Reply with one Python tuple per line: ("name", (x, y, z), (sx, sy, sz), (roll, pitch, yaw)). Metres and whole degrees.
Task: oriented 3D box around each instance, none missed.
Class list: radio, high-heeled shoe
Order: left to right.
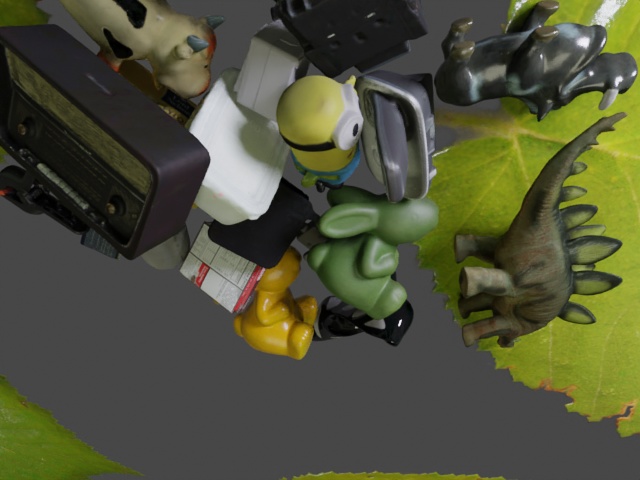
("radio", (-0.224, -0.096, 0.528), (0.230, 0.073, 0.131), (40, 129, 12))
("high-heeled shoe", (0.053, 0.145, 0.831), (0.086, 0.145, 0.248), (30, 131, -17))

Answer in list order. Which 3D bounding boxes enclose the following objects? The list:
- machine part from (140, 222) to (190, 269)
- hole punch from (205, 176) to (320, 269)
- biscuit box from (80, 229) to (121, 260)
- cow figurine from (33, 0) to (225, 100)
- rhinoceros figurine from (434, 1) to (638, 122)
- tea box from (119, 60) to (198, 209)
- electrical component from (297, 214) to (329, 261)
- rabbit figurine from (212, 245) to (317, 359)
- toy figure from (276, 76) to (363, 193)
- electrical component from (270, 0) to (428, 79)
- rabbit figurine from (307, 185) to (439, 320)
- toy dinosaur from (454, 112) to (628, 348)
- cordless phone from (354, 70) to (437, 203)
("machine part", (-0.220, -0.015, 0.730), (0.079, 0.079, 0.243), (15, 164, -4))
("hole punch", (-0.085, -0.040, 0.728), (0.142, 0.092, 0.115), (32, 100, -22))
("biscuit box", (-0.282, -0.059, 0.757), (0.063, 0.059, 0.202), (26, 134, -13))
("cow figurine", (-0.187, -0.229, 0.554), (0.127, 0.085, 0.194), (-21, 125, 35))
("rhinoceros figurine", (0.211, -0.169, 0.536), (0.190, 0.073, 0.111), (0, 133, 12))
("tea box", (-0.191, -0.127, 0.643), (0.169, 0.098, 0.068), (33, 133, -22))
("electrical component", (-0.002, -0.002, 0.782), (0.063, 0.021, 0.094), (37, 130, -23))
("rabbit figurine", (-0.076, 0.078, 0.836), (0.162, 0.122, 0.173), (14, 122, 11))
("toy figure", (0.001, -0.109, 0.593), (0.089, 0.082, 0.180), (-13, 167, -4))
("electrical component", (0.034, -0.213, 0.507), (0.115, 0.058, 0.134), (-16, 158, 29))
("rabbit figurine", (0.071, -0.009, 0.700), (0.159, 0.121, 0.170), (32, 123, -13))
("toy dinosaur", (0.279, 0.031, 0.708), (0.199, 0.105, 0.470), (-7, 142, 9))
("cordless phone", (0.084, -0.083, 0.570), (0.089, 0.184, 0.146), (-5, 133, 10))
